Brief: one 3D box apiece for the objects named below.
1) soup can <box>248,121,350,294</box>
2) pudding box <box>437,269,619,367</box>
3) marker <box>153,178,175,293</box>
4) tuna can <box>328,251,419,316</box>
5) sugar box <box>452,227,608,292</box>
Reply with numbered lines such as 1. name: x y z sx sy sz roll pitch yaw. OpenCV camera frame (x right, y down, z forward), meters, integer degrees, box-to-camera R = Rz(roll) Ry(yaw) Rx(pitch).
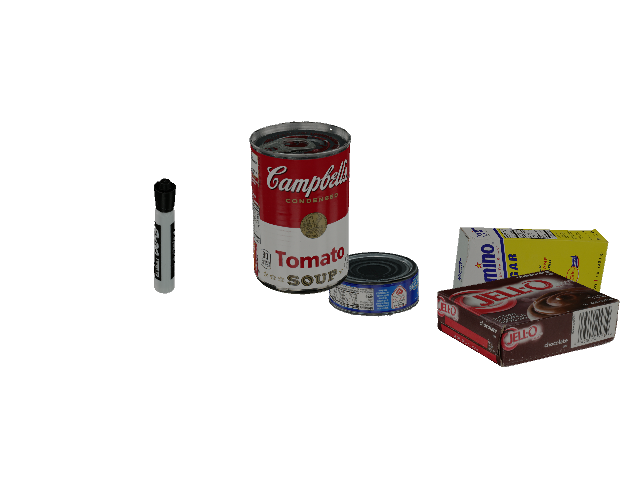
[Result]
1. soup can: -0.014 -0.023 0.731 0.068 0.102 0.068 0 24 0
2. pudding box: 0.161 0.059 0.839 0.113 0.039 0.090 -7 18 -25
3. marker: -0.138 -0.004 0.942 0.020 0.121 0.020 4 39 -4
4. tuna can: 0.050 0.040 1.004 0.086 0.034 0.086 -1 19 0
5. sugar box: 0.254 0.034 1.303 0.176 0.093 0.048 -1 21 -10
